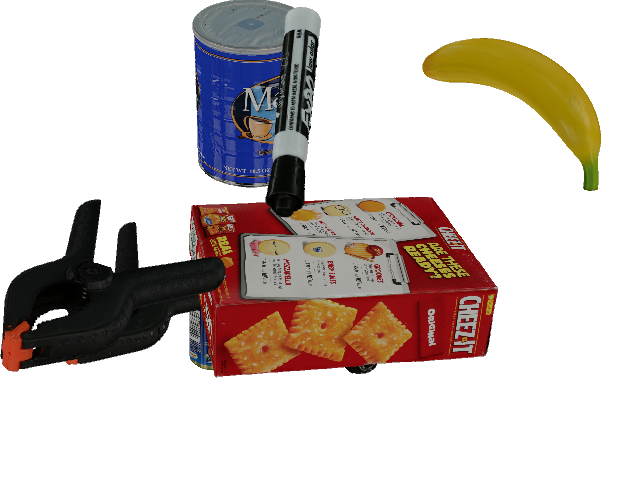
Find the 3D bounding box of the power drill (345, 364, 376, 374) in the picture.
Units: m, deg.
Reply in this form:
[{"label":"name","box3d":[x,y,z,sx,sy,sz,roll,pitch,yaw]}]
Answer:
[{"label":"power drill","box3d":[0.072,0.068,1.102,0.187,0.057,0.185,-10,27,-20]}]

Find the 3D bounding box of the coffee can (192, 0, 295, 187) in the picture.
[{"label":"coffee can","box3d":[-0.063,-0.135,0.974,0.103,0.140,0.103,2,36,-1]}]

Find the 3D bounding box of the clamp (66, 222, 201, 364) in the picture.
[{"label":"clamp","box3d":[-0.180,0.051,1.023,0.165,0.036,0.209,26,35,24]}]

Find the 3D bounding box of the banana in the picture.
[{"label":"banana","box3d":[0.152,-0.117,0.830,0.037,0.070,0.198,2,33,-43]}]

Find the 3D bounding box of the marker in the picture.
[{"label":"marker","box3d":[-0.013,-0.065,0.535,0.020,0.121,0.020,3,-30,2]}]

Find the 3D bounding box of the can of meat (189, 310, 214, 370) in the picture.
[{"label":"can of meat","box3d":[-0.107,0.099,1.260,0.101,0.084,0.058,-10,19,-37]}]

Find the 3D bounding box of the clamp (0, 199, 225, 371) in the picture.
[{"label":"clamp","box3d":[-0.158,0.026,0.711,0.120,0.039,0.171,25,32,26]}]

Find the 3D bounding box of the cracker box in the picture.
[{"label":"cracker box","box3d":[0.010,0.032,0.851,0.213,0.072,0.164,-2,28,-13]}]
